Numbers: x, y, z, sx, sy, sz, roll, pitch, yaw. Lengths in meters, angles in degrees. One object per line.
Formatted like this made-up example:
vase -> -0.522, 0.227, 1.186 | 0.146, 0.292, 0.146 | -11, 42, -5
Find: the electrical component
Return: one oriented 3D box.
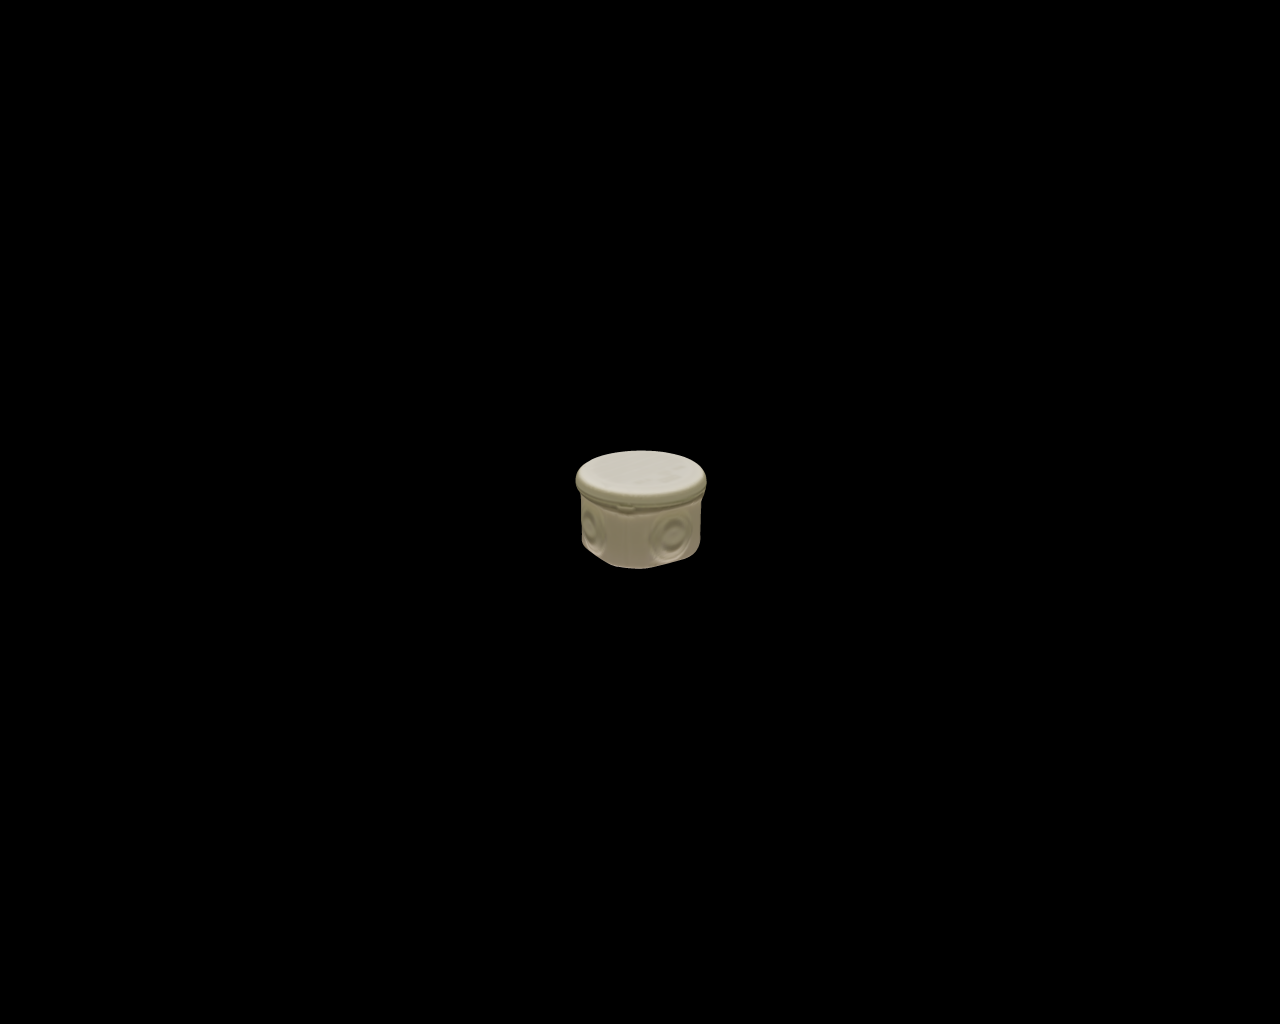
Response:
electrical component -> 0.001, -0.003, 0.650 | 0.080, 0.050, 0.080 | 0, 22, 0
